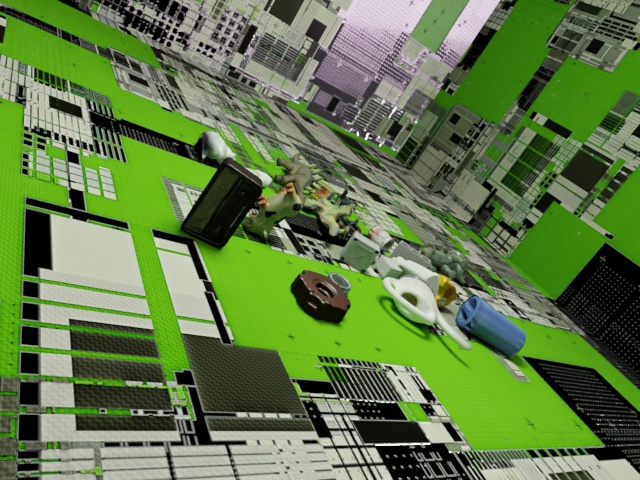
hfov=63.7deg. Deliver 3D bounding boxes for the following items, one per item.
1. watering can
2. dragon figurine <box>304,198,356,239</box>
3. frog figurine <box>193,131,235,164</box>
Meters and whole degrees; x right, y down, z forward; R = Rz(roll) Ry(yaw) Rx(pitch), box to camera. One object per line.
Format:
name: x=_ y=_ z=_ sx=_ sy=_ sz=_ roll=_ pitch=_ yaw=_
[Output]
watering can: x=0.354 y=0.230 z=1.727 sx=0.348 sy=0.103 sz=0.227 roll=36 pitch=18 yaw=3
dragon figurine: x=0.006 y=-0.103 z=2.041 sx=0.243 sy=0.121 sz=0.414 roll=19 pitch=15 yaw=12
frog figurine: x=-0.385 y=-0.345 z=1.950 sx=0.159 sy=0.121 sz=0.138 roll=2 pitch=15 yaw=-37
